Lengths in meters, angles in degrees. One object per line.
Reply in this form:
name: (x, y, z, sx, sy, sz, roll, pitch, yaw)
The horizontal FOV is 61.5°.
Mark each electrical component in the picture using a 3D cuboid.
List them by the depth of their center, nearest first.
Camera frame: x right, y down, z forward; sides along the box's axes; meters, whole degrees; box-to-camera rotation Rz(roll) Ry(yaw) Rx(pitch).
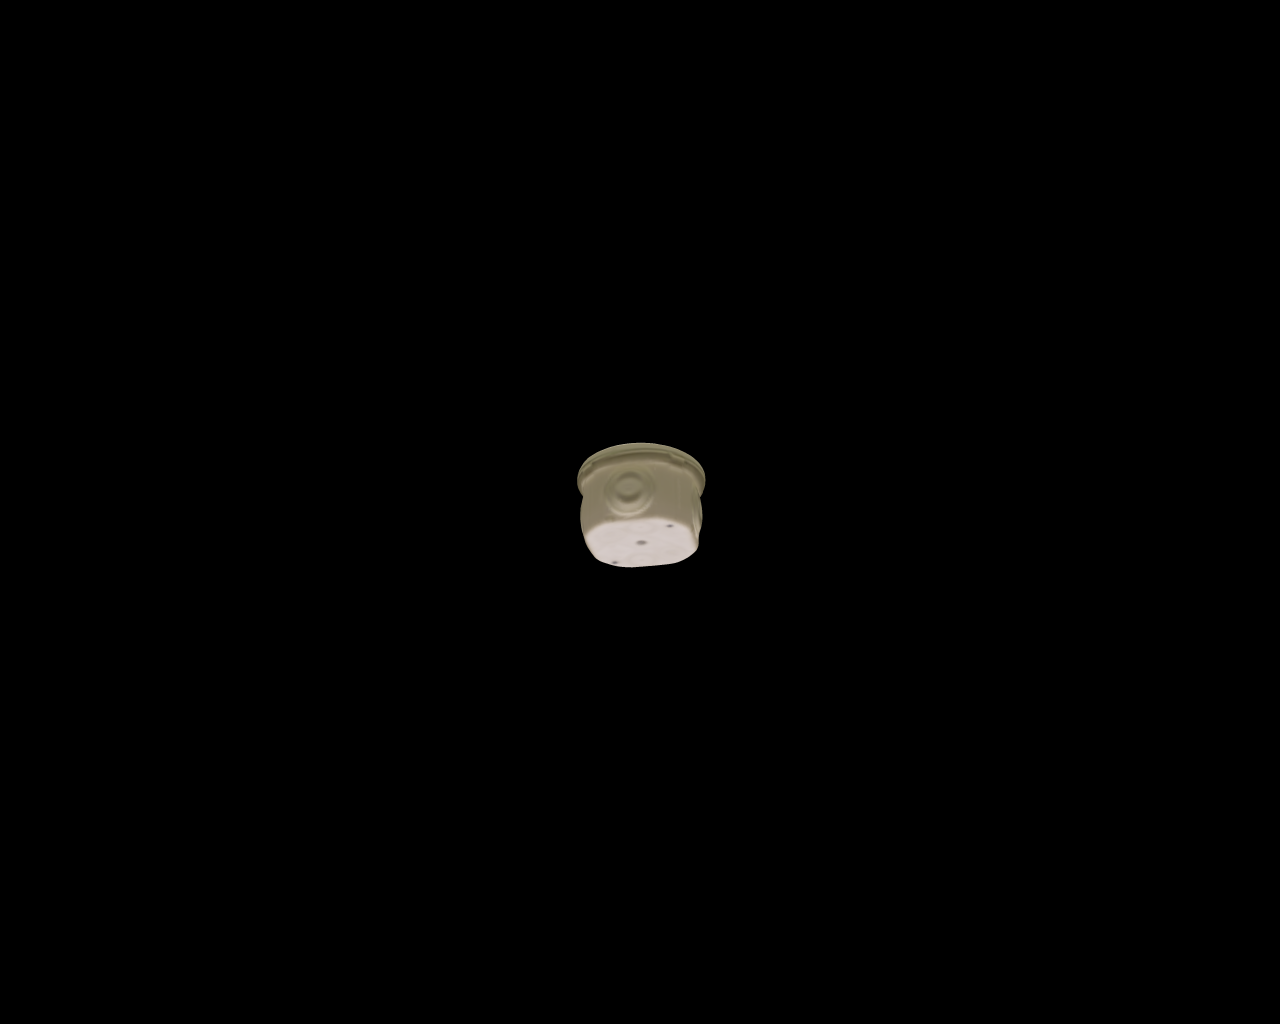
electrical component: (0.001, -0.003, 0.650, 0.080, 0.051, 0.080, 0, -28, 0)
